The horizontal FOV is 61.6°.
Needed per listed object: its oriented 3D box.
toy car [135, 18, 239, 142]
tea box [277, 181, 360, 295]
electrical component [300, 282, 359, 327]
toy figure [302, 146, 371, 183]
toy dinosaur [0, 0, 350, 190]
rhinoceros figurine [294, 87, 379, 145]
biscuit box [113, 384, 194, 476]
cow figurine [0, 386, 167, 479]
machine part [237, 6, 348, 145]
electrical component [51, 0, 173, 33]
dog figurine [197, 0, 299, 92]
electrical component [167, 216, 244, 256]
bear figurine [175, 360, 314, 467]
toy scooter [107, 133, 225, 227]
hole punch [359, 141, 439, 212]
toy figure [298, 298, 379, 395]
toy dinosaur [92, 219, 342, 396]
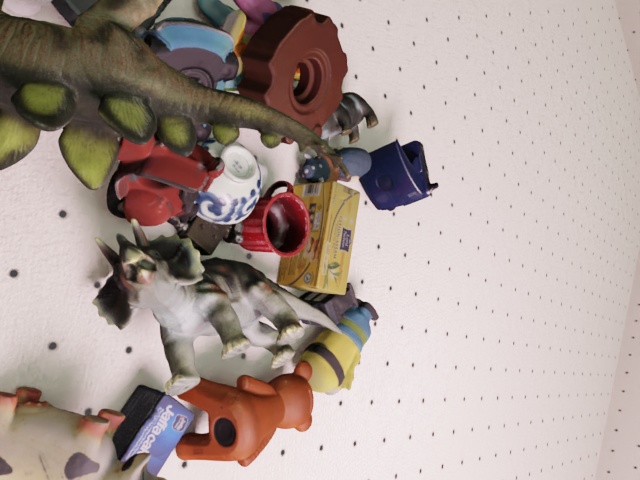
[{"bbox_3d":[-0.171,-0.198,0.646,0.109,0.103,0.161,-2,136,-32],"label":"toy car"},{"bbox_3d":[-0.002,-0.003,0.858,0.068,0.098,0.169,17,79,-44],"label":"tea box"},{"bbox_3d":[-0.001,0.113,0.875,0.119,0.075,0.047,-37,116,-45],"label":"electrical component"},{"bbox_3d":[0.024,-0.122,0.915,0.154,0.064,0.057,-19,142,-40],"label":"toy figure"},{"bbox_3d":[-0.202,-0.142,0.478,0.472,0.105,0.198,7,58,-6],"label":"toy dinosaur"},{"bbox_3d":[0.009,-0.205,0.867,0.190,0.073,0.112,-15,80,-40],"label":"rhinoceros figurine"},{"bbox_3d":[-0.237,0.274,0.633,0.059,0.063,0.203,52,55,-34],"label":"biscuit box"},{"bbox_3d":[-0.250,0.235,0.545,0.085,0.195,0.127,101,5,-84],"label":"cow figurine"},{"bbox_3d":[-0.030,-0.217,0.723,0.179,0.056,0.179,-34,136,-41],"label":"machine part"},{"bbox_3d":[-0.246,-0.293,0.629,0.114,0.058,0.134,47,57,-33],"label":"electrical component"},{"bbox_3d":[-0.074,-0.268,0.778,0.219,0.109,0.191,23,73,-47],"label":"dog figurine"},{"bbox_3d":[-0.152,-0.024,0.736,0.102,0.045,0.078,52,53,-33],"label":"electrical component"},{"bbox_3d":[-0.095,0.236,0.768,0.196,0.132,0.120,-5,95,-65],"label":"bear figurine"},{"bbox_3d":[-0.174,-0.069,0.603,0.135,0.183,0.075,12,59,-3],"label":"toy scooter"},{"bbox_3d":[0.132,-0.117,0.982,0.092,0.142,0.115,-3,78,-48],"label":"hole punch"},{"bbox_3d":[0.029,0.174,0.905,0.089,0.082,0.180,47,62,-23],"label":"toy figure"},{"bbox_3d":[-0.126,0.078,0.705,0.192,0.131,0.404,58,21,21],"label":"toy dinosaur"}]
